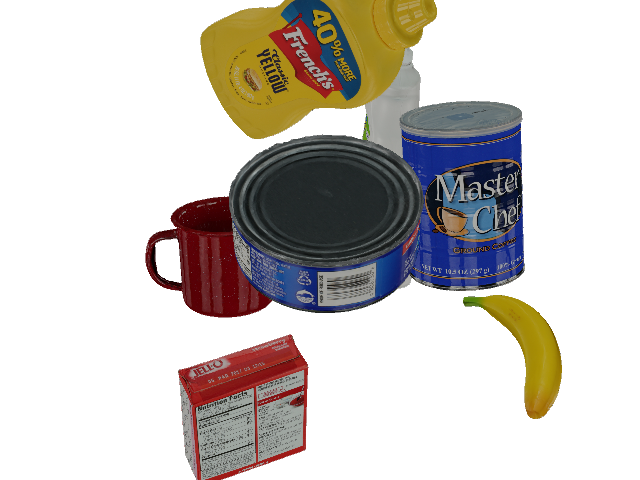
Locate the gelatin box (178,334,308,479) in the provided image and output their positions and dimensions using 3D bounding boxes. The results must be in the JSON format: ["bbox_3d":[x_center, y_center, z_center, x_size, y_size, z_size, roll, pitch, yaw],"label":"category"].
[{"bbox_3d":[-0.046,0.103,0.648,0.073,0.089,0.030,-17,47,-18],"label":"gelatin box"}]

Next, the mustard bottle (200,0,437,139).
[{"bbox_3d":[0.003,-0.139,0.772,0.192,0.096,0.058,-13,18,41],"label":"mustard bottle"}]

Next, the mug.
[{"bbox_3d":[-0.093,0.016,0.926,0.117,0.081,0.093,-4,22,-8],"label":"mug"}]

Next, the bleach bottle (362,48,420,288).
[{"bbox_3d":[0.069,-0.081,1.107,0.068,0.251,0.102,1,27,-8],"label":"bleach bottle"}]

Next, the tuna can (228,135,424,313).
[{"bbox_3d":[0.003,-0.008,0.479,0.086,0.034,0.086,-1,44,0],"label":"tuna can"}]

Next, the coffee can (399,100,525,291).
[{"bbox_3d":[0.123,-0.040,0.920,0.103,0.140,0.103,-5,19,1],"label":"coffee can"}]

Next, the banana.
[{"bbox_3d":[0.217,0.114,1.135,0.069,0.037,0.198,-26,35,2],"label":"banana"}]
